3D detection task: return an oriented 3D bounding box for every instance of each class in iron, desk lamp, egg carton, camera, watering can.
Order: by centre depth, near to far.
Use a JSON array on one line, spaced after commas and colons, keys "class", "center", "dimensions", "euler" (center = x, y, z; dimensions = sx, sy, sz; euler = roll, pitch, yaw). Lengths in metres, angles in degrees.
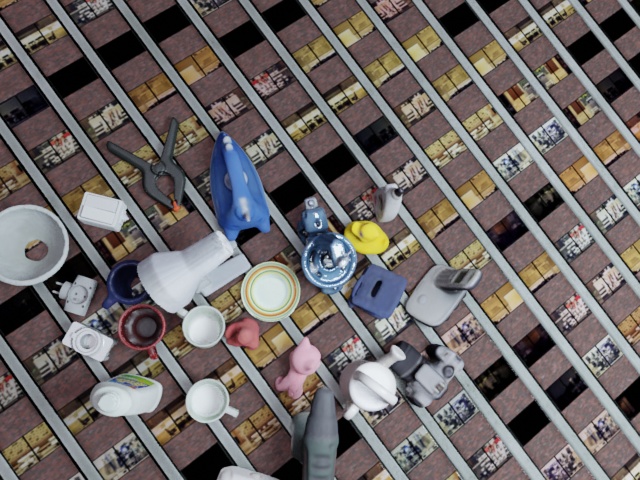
[{"class": "desk lamp", "center": [-0.250, 0.053, 1.159], "dimensions": [0.203, 0.213, 0.118], "euler": [-33, 86, -13]}, {"class": "egg carton", "center": [-0.144, 0.528, 1.168], "dimensions": [0.150, 0.069, 0.107], "euler": [17, 78, -6]}, {"class": "watering can", "center": [0.108, 0.295, 1.184], "dimensions": [0.101, 0.194, 0.173], "euler": [18, 78, -5]}, {"class": "iron", "center": [-0.184, -0.136, 1.239], "dimensions": [0.119, 0.141, 0.258], "euler": [-15, 83, -11]}, {"class": "camera", "center": [0.223, 0.275, 1.253], "dimensions": [0.137, 0.100, 0.143], "euler": [44, 77, 1]}]

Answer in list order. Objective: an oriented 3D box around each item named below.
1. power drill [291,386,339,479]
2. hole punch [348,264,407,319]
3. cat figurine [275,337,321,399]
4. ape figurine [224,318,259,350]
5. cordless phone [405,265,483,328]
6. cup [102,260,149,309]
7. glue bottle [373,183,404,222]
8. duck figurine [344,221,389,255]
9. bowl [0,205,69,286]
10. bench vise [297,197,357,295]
[{"class": "power drill", "center": [-0.010, 0.402, 1.139], "dimensions": [0.075, 0.208, 0.230], "euler": [2, 80, -8]}, {"class": "hole punch", "center": [0.126, 0.116, 1.270], "dimensions": [0.101, 0.091, 0.109], "euler": [29, 77, -3]}, {"class": "cat figurine", "center": [-0.040, 0.272, 1.204], "dimensions": [0.067, 0.117, 0.128], "euler": [26, 77, -3]}, {"class": "ape figurine", "center": [-0.160, 0.201, 1.210], "dimensions": [0.078, 0.092, 0.076], "euler": [45, 77, 1]}, {"class": "cordless phone", "center": [0.273, 0.118, 1.245], "dimensions": [0.094, 0.185, 0.148], "euler": [36, 77, -1]}, {"class": "cup", "center": [-0.396, 0.102, 1.189], "dimensions": [0.092, 0.095, 0.118], "euler": [44, 77, 1]}, {"class": "glue bottle", "center": [0.156, -0.091, 1.269], "dimensions": [0.037, 0.173, 0.078], "euler": [-11, 82, -10]}, {"class": "duck figurine", "center": [0.111, -0.011, 1.292], "dimensions": [0.104, 0.086, 0.077], "euler": [24, 78, -4]}, {"class": "bowl", "center": [-0.598, 0.015, 1.182], "dimensions": [0.167, 0.074, 0.167], "euler": [2, 80, -9]}, {"class": "bench vise", "center": [0.001, 0.011, 1.203], "dimensions": [0.121, 0.219, 0.207], "euler": [-34, 87, -13]}]
